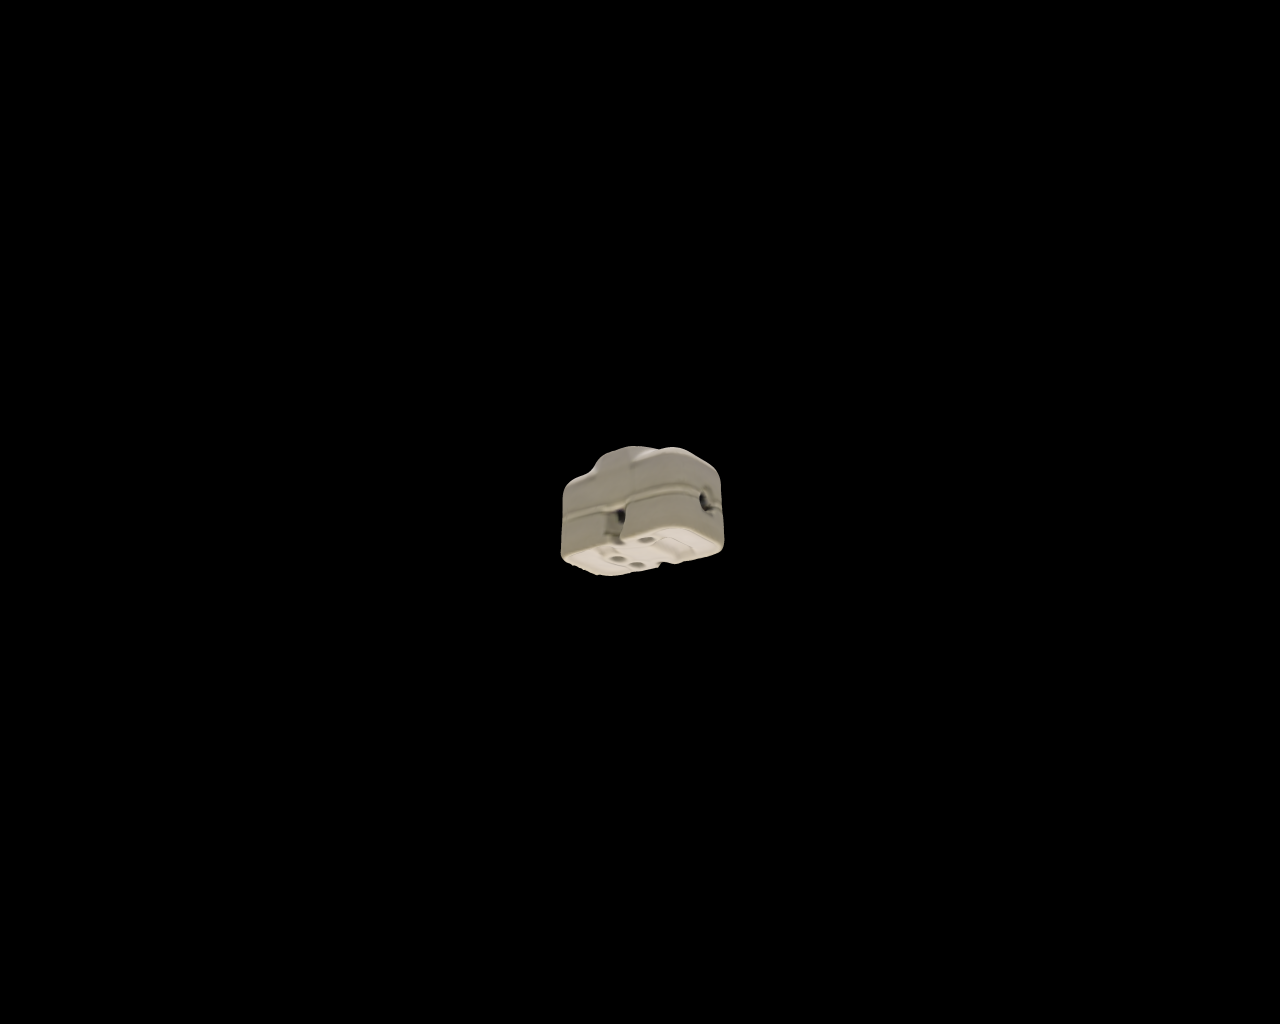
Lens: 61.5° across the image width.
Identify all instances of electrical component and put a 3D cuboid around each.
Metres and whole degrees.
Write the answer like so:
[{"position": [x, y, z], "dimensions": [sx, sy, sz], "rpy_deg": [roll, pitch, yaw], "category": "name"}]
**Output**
[{"position": [0.001, -0.003, 0.650], "dimensions": [0.095, 0.059, 0.053], "rpy_deg": [-16, -27, 34], "category": "electrical component"}]
